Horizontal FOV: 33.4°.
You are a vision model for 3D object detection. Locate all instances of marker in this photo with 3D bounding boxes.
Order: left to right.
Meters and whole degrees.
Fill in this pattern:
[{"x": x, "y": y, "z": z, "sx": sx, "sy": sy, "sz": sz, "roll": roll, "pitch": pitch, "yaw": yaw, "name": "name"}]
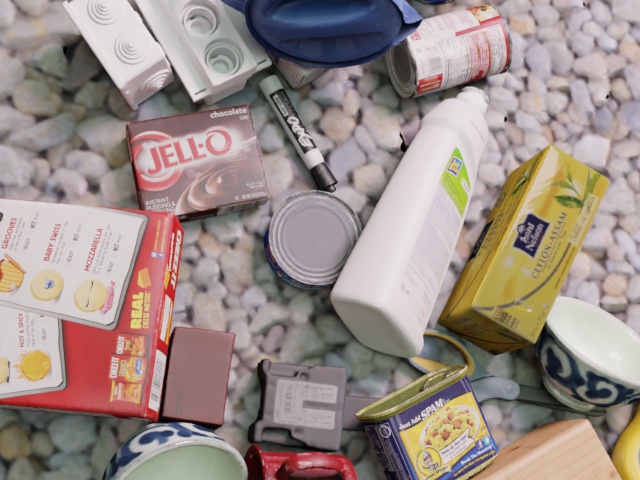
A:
[{"x": -0.019, "y": -0.095, "z": 0.975, "sx": 0.020, "sy": 0.020, "sz": 0.121, "roll": -28, "pitch": 85, "yaw": -16, "name": "marker"}]

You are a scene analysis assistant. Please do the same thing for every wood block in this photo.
[{"x": 0.146, "y": 0.239, "z": 0.896, "sx": 0.206, "sy": 0.091, "sz": 0.090, "roll": -26, "pitch": 85, "yaw": -16, "name": "wood block"}]

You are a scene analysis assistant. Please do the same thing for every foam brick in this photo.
[{"x": -0.104, "y": 0.116, "z": 0.893, "sx": 0.053, "sy": 0.051, "sz": 0.078, "roll": 10, "pitch": 76, "yaw": -9, "name": "foam brick"}]

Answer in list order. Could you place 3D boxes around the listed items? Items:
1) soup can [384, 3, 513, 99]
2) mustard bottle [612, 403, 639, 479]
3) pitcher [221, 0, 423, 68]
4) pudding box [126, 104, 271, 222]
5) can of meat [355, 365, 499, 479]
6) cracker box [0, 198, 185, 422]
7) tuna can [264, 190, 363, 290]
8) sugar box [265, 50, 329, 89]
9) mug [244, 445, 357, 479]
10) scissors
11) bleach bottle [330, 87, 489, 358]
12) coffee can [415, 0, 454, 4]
[{"x": 0.119, "y": -0.176, "z": 0.996, "sx": 0.102, "sy": 0.069, "sz": 0.068, "roll": -17, "pitch": 82, "yaw": -15, "name": "soup can"}, {"x": 0.315, "y": 0.194, "z": 0.959, "sx": 0.096, "sy": 0.058, "sz": 0.191, "roll": 30, "pitch": 74, "yaw": -8, "name": "mustard bottle"}, {"x": 0.000, "y": -0.284, "z": 0.923, "sx": 0.145, "sy": 0.149, "sz": 0.243, "roll": -12, "pitch": 62, "yaw": 31, "name": "pitcher"}, {"x": -0.108, "y": -0.065, "z": 0.939, "sx": 0.113, "sy": 0.039, "sz": 0.090, "roll": -11, "pitch": 79, "yaw": -14, "name": "pudding box"}, {"x": 0.093, "y": 0.164, "z": 0.898, "sx": 0.102, "sy": 0.058, "sz": 0.084, "roll": -24, "pitch": 91, "yaw": -26, "name": "can of meat"}, {"x": -0.225, "y": 0.054, "z": 0.851, "sx": 0.214, "sy": 0.072, "sz": 0.164, "roll": 4, "pitch": 75, "yaw": 4, "name": "cracker box"}, {"x": -0.006, "y": 0.001, "z": 0.948, "sx": 0.086, "sy": 0.034, "sz": 0.086, "roll": 3, "pitch": 77, "yaw": -11, "name": "tuna can"}, {"x": -0.037, "y": -0.235, "z": 0.989, "sx": 0.093, "sy": 0.048, "sz": 0.176, "roll": -35, "pitch": 89, "yaw": -20, "name": "sugar box"}, {"x": -0.014, "y": 0.207, "z": 0.862, "sx": 0.081, "sy": 0.117, "sz": 0.093, "roll": 5, "pitch": 43, "yaw": -17, "name": "mug"}, {"x": 0.155, "y": 0.149, "z": 0.958, "sx": 0.201, "sy": 0.016, "sz": 0.096, "roll": 29, "pitch": 75, "yaw": -4, "name": "scissors"}, {"x": 0.096, "y": -0.027, "z": 0.953, "sx": 0.068, "sy": 0.102, "sz": 0.250, "roll": 11, "pitch": 62, "yaw": 33, "name": "bleach bottle"}, {"x": 0.122, "y": -0.294, "z": 0.985, "sx": 0.102, "sy": 0.140, "sz": 0.103, "roll": 3, "pitch": 77, "yaw": -11, "name": "coffee can"}]
